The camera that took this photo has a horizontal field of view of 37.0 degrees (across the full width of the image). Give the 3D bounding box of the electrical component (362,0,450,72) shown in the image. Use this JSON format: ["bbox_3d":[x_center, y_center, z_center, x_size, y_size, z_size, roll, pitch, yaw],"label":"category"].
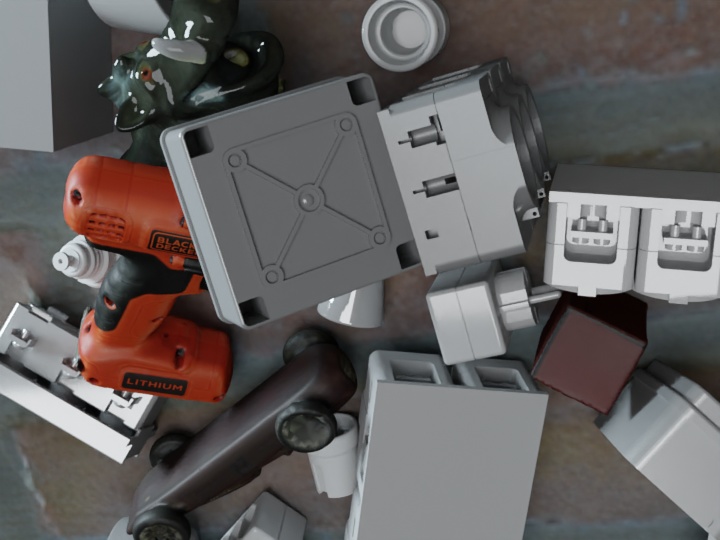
[{"bbox_3d":[0.029,-0.143,0.642,0.045,0.055,0.045,4,106,12],"label":"electrical component"}]

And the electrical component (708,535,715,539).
[{"bbox_3d":[0.249,0.191,0.679,0.063,0.079,0.121,15,110,32],"label":"electrical component"}]

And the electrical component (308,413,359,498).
[{"bbox_3d":[-0.017,0.127,0.739,0.040,0.040,0.046,-5,110,15],"label":"electrical component"}]

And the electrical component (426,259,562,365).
[{"bbox_3d":[0.088,0.020,0.668,0.077,0.065,0.047,-13,102,17],"label":"electrical component"}]

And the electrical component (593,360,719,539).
[{"bbox_3d":[0.194,0.103,0.639,0.078,0.113,0.057,42,94,-1],"label":"electrical component"}]

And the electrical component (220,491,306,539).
[{"bbox_3d":[-0.060,0.211,0.769,0.077,0.047,0.065,37,110,-10],"label":"electrical component"}]

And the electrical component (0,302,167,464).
[{"bbox_3d":[-0.198,0.076,0.753,0.121,0.078,0.063,29,88,4],"label":"electrical component"}]

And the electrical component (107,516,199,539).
[{"bbox_3d":[-0.142,0.232,0.765,0.060,0.108,0.108,1,106,7],"label":"electrical component"}]

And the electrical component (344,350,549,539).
[{"bbox_3d":[0.049,0.150,0.702,0.105,0.060,0.186,5,108,-7],"label":"electrical component"}]

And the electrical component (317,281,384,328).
[{"bbox_3d":[0.000,0.000,0.698,0.044,0.044,0.065,14,104,9],"label":"electrical component"}]

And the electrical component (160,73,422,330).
[{"bbox_3d":[-0.035,-0.037,0.567,0.109,0.056,0.108,-20,101,-18],"label":"electrical component"}]

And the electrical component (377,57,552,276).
[{"bbox_3d":[0.066,-0.064,0.604,0.062,0.150,0.089,-14,102,17],"label":"electrical component"}]

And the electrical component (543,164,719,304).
[{"bbox_3d":[0.185,-0.019,0.621,0.150,0.089,0.061,5,107,12],"label":"electrical component"}]

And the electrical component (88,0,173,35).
[{"bbox_3d":[-0.122,-0.188,0.644,0.064,0.099,0.099,6,107,18],"label":"electrical component"}]

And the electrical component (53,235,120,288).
[{"bbox_3d":[-0.176,-0.008,0.721,0.040,0.078,0.040,2,94,22],"label":"electrical component"}]
